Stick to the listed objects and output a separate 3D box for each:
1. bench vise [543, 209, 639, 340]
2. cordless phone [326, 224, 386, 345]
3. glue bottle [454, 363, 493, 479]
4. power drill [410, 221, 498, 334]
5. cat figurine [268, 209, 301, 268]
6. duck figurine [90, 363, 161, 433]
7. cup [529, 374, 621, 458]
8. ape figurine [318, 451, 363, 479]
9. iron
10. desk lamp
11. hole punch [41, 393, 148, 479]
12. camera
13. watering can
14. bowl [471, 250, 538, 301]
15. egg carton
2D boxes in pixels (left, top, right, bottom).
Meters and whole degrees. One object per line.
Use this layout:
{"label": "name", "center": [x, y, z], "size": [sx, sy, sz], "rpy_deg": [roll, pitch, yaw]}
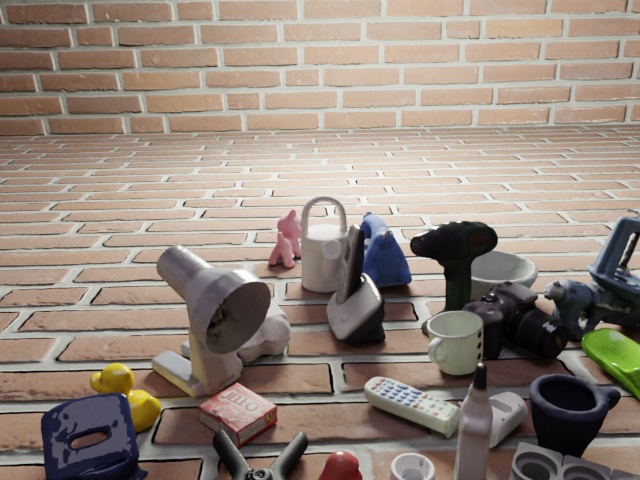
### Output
{"label": "bench vise", "center": [0.492, 0.060, 0.970], "size": [0.208, 0.220, 0.121], "rpy_deg": [-12, 24, -27]}
{"label": "cordless phone", "center": [0.062, 0.075, 0.998], "size": [0.094, 0.185, 0.147], "rpy_deg": [-6, 22, -11]}
{"label": "glue bottle", "center": [0.176, 0.216, 0.649], "size": [0.037, 0.173, 0.078], "rpy_deg": [4, 22, 13]}
{"label": "power drill", "center": [0.228, 0.063, 0.991], "size": [0.075, 0.208, 0.230], "rpy_deg": [18, 28, 40]}
{"label": "cat figurine", "center": [-0.074, -0.013, 1.321], "size": [0.067, 0.118, 0.128], "rpy_deg": [5, 22, 16]}
{"label": "duck figurine", "center": [-0.274, 0.213, 0.795], "size": [0.104, 0.086, 0.078], "rpy_deg": [6, 22, 16]}
{"label": "cup", "center": [0.317, 0.229, 0.719], "size": [0.118, 0.095, 0.091], "rpy_deg": [-6, 22, -12]}
{"label": "ape figurine", "center": [0.025, 0.272, 0.624], "size": [0.076, 0.092, 0.078], "rpy_deg": [-1, 21, -1]}
{"label": "iron", "center": [0.115, 0.007, 1.231], "size": [0.119, 0.141, 0.258], "rpy_deg": [-5, 22, -9]}
{"label": "desk lamp", "center": [-0.172, 0.122, 0.850], "size": [0.202, 0.214, 0.118], "rpy_deg": [17, 28, 38]}
{"label": "hole punch", "center": [-0.274, 0.250, 0.693], "size": [0.109, 0.091, 0.100], "rpy_deg": [-11, 23, -24]}
{"label": "camera", "center": [0.327, 0.137, 0.946], "size": [0.143, 0.101, 0.136], "rpy_deg": [-14, 25, -29]}
{"label": "watering can", "center": [0.013, 0.004, 1.170], "size": [0.101, 0.194, 0.172], "rpy_deg": [-13, 25, -28]}
{"label": "bowl", "center": [0.336, 0.081, 1.123], "size": [0.167, 0.075, 0.167], "rpy_deg": [-1, 21, 1]}
{"label": "egg carton", "center": [-0.115, 0.145, 0.985], "size": [0.107, 0.069, 0.149], "rpy_deg": [-12, 24, -25]}
